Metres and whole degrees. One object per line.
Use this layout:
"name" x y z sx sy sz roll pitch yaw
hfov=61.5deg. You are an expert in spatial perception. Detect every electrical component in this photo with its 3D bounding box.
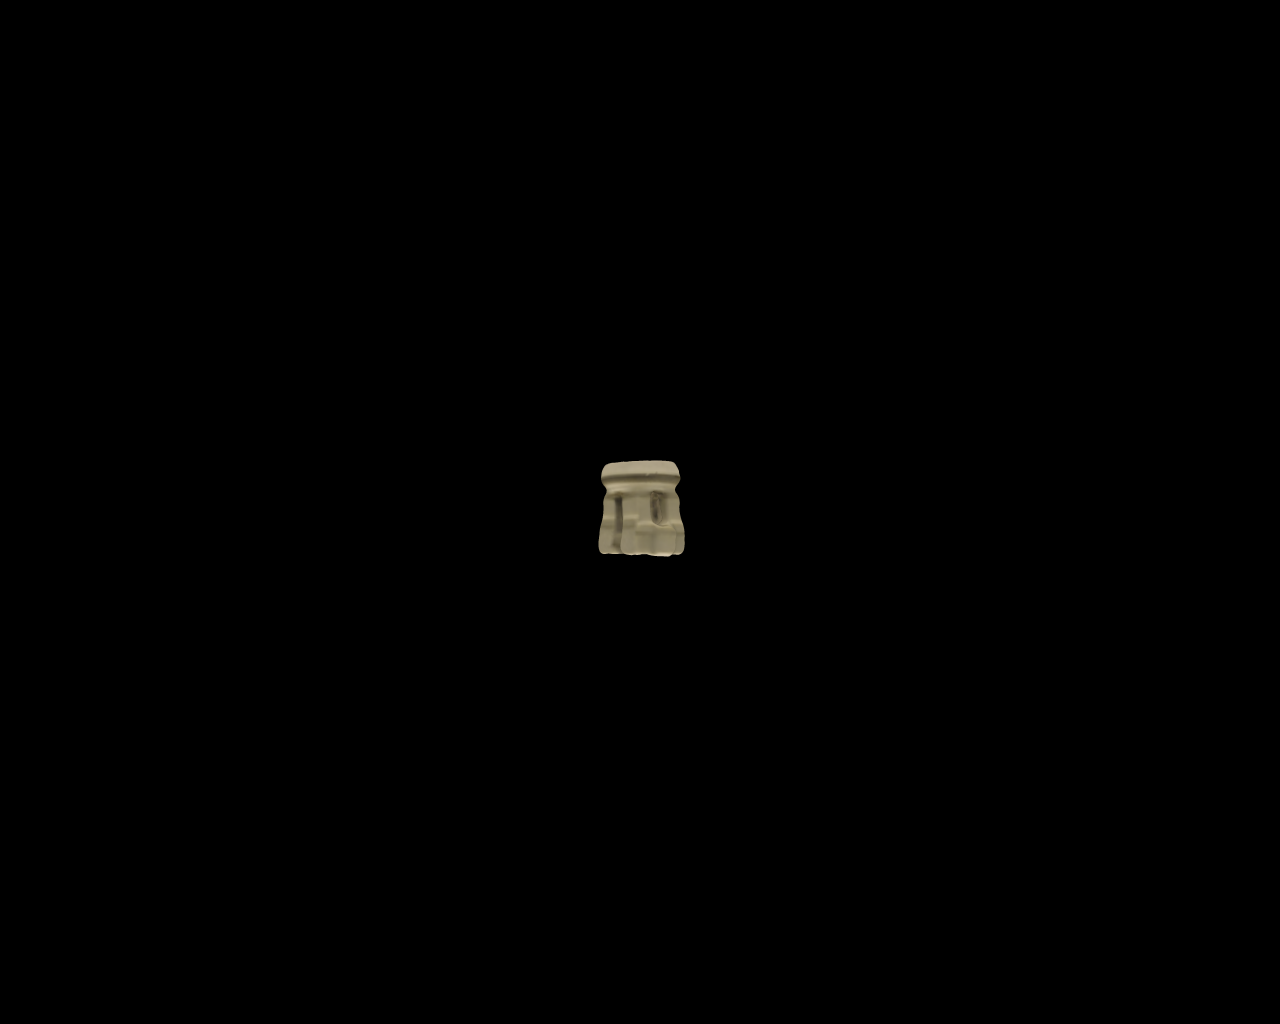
"electrical component" 0.001 -0.003 0.650 0.048 0.055 0.066 2 -3 -36
